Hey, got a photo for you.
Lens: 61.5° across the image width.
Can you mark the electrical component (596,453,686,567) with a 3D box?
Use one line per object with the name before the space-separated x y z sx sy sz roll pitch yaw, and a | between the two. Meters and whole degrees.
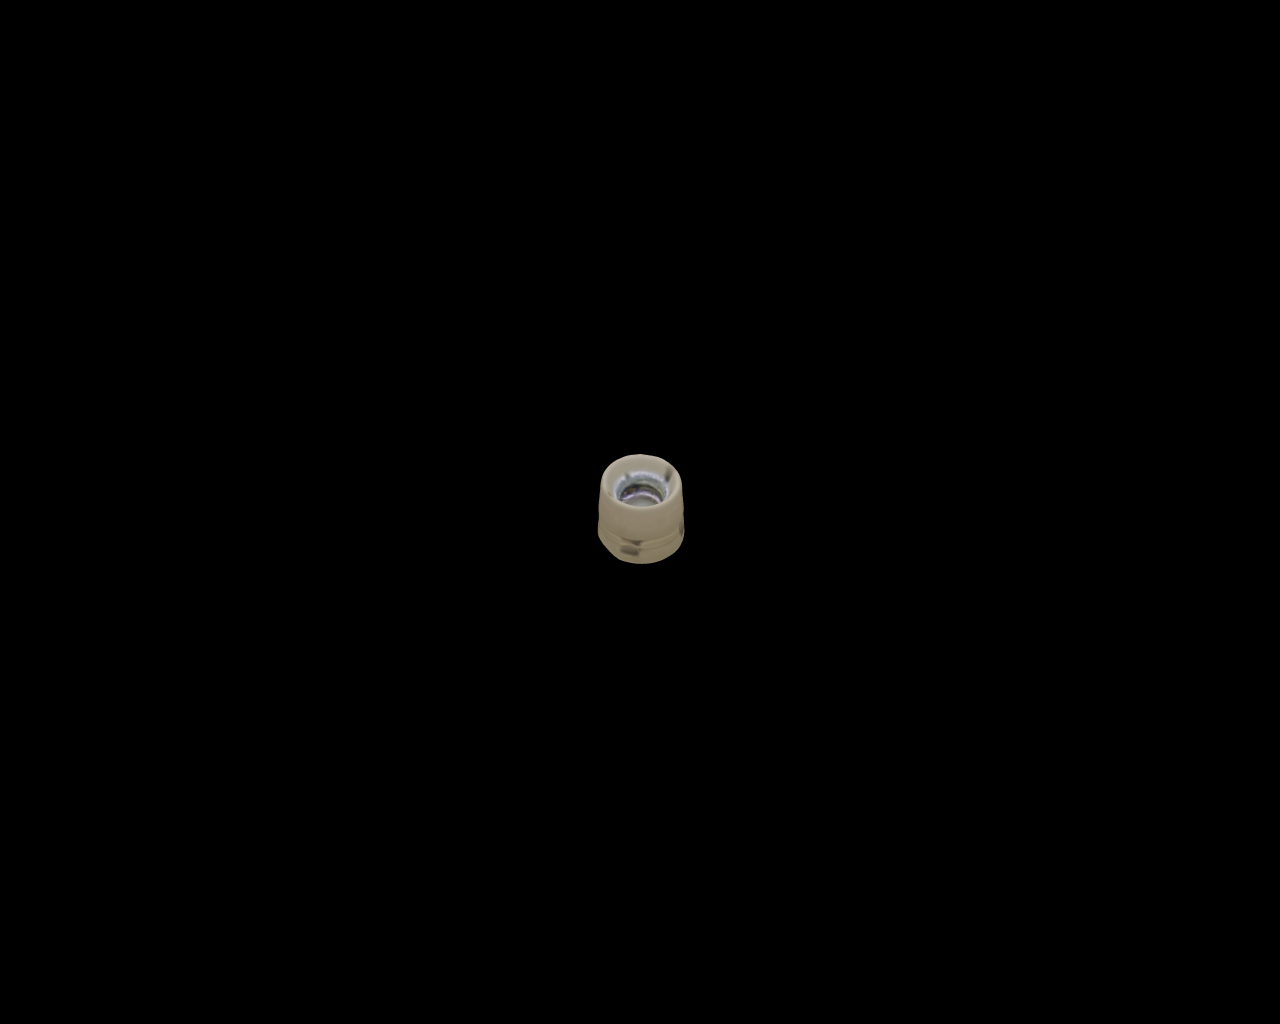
electrical component | 0.001 -0.003 0.650 0.055 0.055 0.047 0 -44 0
